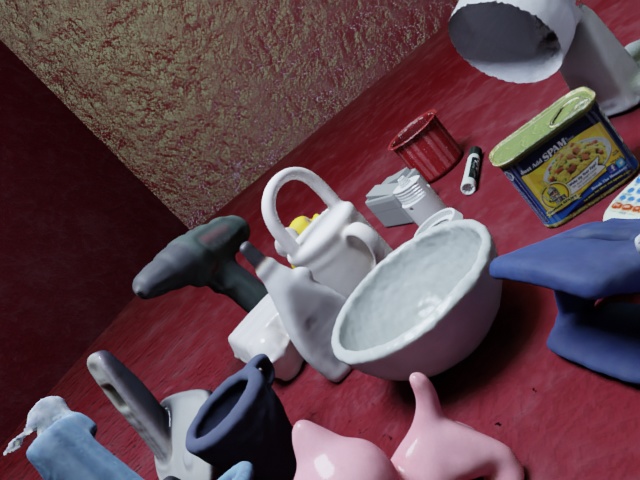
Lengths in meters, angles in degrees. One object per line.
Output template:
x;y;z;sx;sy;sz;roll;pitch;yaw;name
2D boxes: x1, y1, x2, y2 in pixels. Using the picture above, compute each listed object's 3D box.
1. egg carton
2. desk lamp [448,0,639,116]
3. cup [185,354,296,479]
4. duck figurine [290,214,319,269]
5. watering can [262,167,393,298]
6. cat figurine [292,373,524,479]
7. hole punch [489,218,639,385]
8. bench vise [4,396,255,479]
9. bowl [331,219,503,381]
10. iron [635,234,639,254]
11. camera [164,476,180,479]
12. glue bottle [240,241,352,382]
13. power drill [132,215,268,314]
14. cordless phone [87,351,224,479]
-0.056;0.122;0.739;0.107;0.069;0.150;-48;15;-19;egg carton
0.264;-0.230;0.609;0.203;0.214;0.117;-47;15;-16;desk lamp
-0.055;0.173;0.532;0.091;0.095;0.118;-31;18;39;cup
-0.019;0.003;0.964;0.105;0.086;0.077;-48;15;-21;duck figurine
0.005;0.004;0.665;0.172;0.194;0.101;-30;19;40;watering can
0.038;0.137;0.333;0.128;0.118;0.067;-47;15;-17;cat figurine
0.178;0.019;0.358;0.101;0.091;0.108;-45;14;-10;hole punch
-0.078;0.173;0.333;0.122;0.220;0.207;-51;16;-31;bench vise
0.093;0.063;0.493;0.167;0.075;0.167;-40;14;12;bowl
0.241;-0.017;0.183;0.258;0.141;0.118;-38;15;17;iron
-0.167;0.281;0.504;0.137;0.101;0.143;-46;14;-14;camera
-0.020;0.065;0.594;0.078;0.173;0.037;-47;15;-17;glue bottle
-0.139;0.068;0.839;0.075;0.208;0.230;-33;17;33;power drill
-0.177;0.190;0.629;0.147;0.185;0.094;-28;20;46;cordless phone
